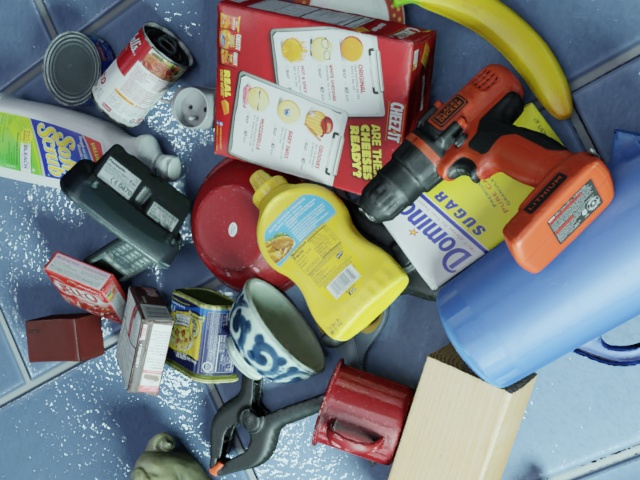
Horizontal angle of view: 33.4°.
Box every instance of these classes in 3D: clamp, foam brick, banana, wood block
[{"bbox_3d":[-0.060,0.195,1.166,0.120,0.039,0.171,32,106,26],"label":"clamp"},{"bbox_3d":[-0.304,0.116,1.274,0.078,0.051,0.053,-4,93,27],"label":"foam brick"},{"bbox_3d":[0.083,0.027,1.070,0.210,0.036,0.164,-1,85,23],"label":"clamp"},{"bbox_3d":[0.164,-0.189,1.000,0.198,0.037,0.069,34,77,5],"label":"banana"},{"bbox_3d":[0.129,0.215,1.044,0.091,0.090,0.206,22,105,23],"label":"wood block"}]

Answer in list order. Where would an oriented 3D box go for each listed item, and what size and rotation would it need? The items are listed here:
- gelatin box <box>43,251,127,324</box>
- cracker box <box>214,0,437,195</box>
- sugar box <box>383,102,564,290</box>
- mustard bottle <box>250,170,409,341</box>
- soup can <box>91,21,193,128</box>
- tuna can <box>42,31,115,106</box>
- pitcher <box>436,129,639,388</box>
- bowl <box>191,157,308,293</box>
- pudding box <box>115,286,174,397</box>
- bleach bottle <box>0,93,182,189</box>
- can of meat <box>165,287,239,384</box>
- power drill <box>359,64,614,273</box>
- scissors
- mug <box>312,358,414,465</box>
[{"bbox_3d":[-0.269,0.056,1.238,0.089,0.073,0.030,19,61,24],"label":"gelatin box"},{"bbox_3d":[0.001,-0.145,1.064,0.214,0.072,0.164,16,119,23],"label":"cracker box"},{"bbox_3d":[0.150,-0.040,0.998,0.176,0.048,0.093,-36,87,5],"label":"sugar box"},{"bbox_3d":[-0.007,0.001,1.059,0.096,0.058,0.192,-44,70,8],"label":"mustard bottle"},{"bbox_3d":[-0.197,-0.181,1.179,0.102,0.068,0.068,-44,76,24],"label":"soup can"},{"bbox_3d":[-0.278,-0.198,1.237,0.086,0.033,0.086,3,97,27],"label":"tuna can"},{"bbox_3d":[0.233,0.035,0.936,0.243,0.144,0.149,-36,48,19],"label":"pitcher"},{"bbox_3d":[-0.082,-0.015,1.146,0.162,0.055,0.162,3,97,26],"label":"bowl"},{"bbox_3d":[-0.198,0.111,1.192,0.039,0.114,0.090,8,104,-19],"label":"pudding box"},{"bbox_3d":[-0.273,-0.106,1.230,0.251,0.068,0.102,10,102,23],"label":"bleach bottle"},{"bbox_3d":[-0.127,0.102,1.165,0.102,0.057,0.084,17,102,55],"label":"can of meat"},{"bbox_3d":[0.140,-0.052,0.911,0.184,0.057,0.188,-45,46,0],"label":"power drill"},{"bbox_3d":[0.052,0.129,1.115,0.096,0.016,0.202,-26,84,26],"label":"scissors"},{"bbox_3d":[0.042,0.178,1.057,0.081,0.117,0.093,18,108,9],"label":"mug"}]
